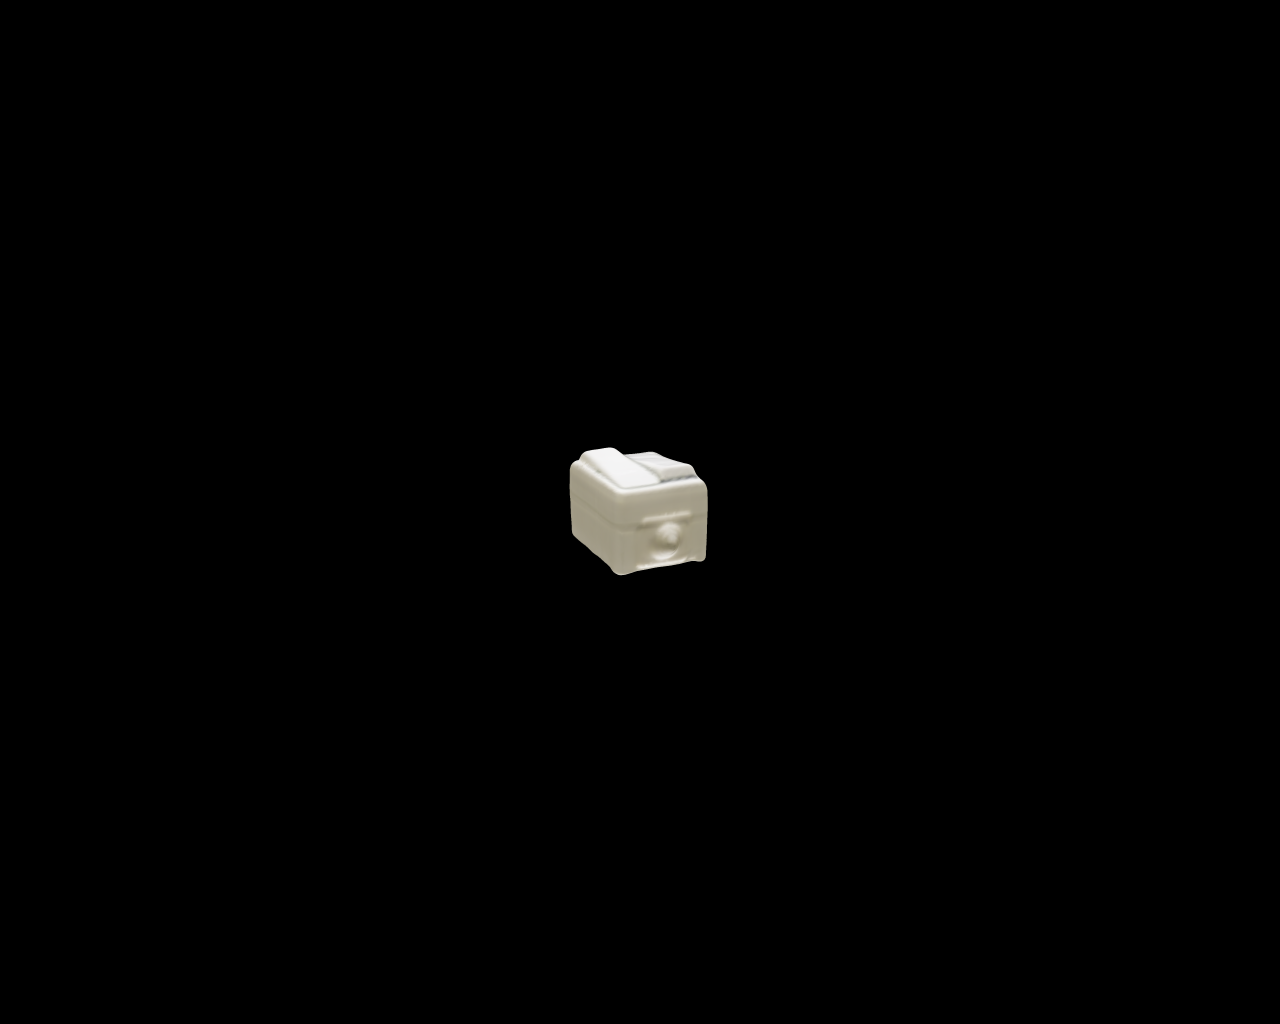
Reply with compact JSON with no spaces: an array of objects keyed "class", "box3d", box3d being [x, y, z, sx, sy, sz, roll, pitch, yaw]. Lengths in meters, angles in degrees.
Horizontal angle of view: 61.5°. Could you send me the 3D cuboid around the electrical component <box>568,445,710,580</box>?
[{"class":"electrical component","box3d":[0.001,-0.003,0.650,0.062,0.061,0.096,-8,20,-22]}]
